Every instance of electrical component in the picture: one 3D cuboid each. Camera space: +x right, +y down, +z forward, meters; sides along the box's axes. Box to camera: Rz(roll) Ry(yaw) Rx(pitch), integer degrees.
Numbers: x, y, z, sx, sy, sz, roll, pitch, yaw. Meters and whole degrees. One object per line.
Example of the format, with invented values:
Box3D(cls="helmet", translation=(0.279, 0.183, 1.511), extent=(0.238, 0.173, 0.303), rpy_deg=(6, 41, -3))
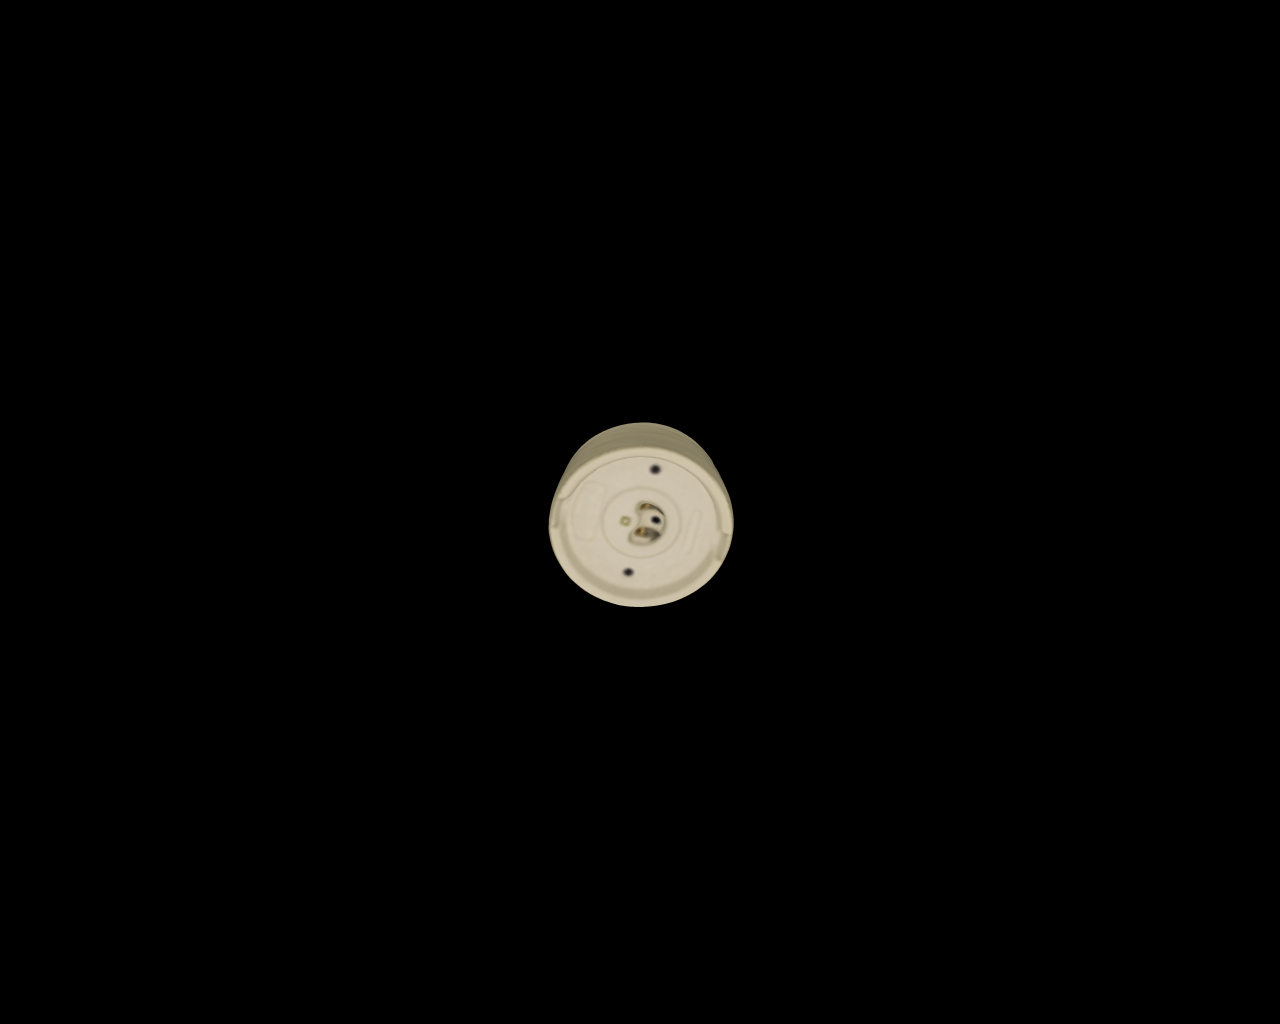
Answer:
Box3D(cls="electrical component", translation=(0.001, -0.003, 0.650), extent=(0.108, 0.108, 0.060), rpy_deg=(0, 27, 0))
